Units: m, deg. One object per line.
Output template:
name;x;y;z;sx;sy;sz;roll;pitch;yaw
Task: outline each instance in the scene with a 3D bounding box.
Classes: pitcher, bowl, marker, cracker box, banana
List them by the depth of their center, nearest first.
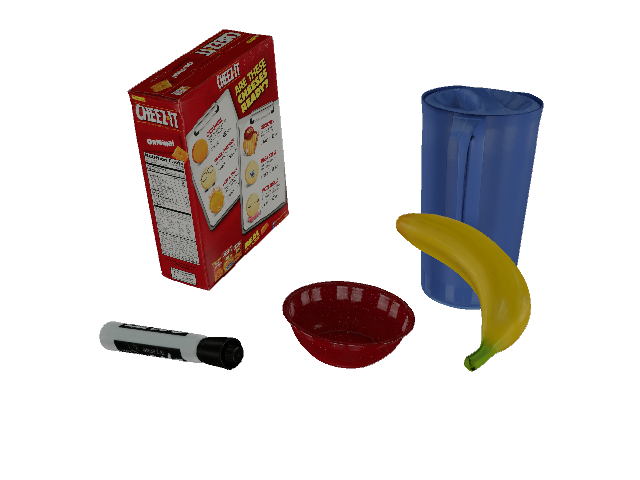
marker;-0.092;0.064;0.657;0.121;0.020;0.020;3;2;42
banana;0.115;0.025;0.822;0.069;0.037;0.198;-7;32;-9
cracker box;-0.108;-0.084;1.085;0.072;0.214;0.164;13;37;27
pitcher;0.171;-0.046;1.205;0.149;0.243;0.145;-9;24;-24
bowl;0.033;0.109;1.302;0.162;0.055;0.162;4;25;-2
